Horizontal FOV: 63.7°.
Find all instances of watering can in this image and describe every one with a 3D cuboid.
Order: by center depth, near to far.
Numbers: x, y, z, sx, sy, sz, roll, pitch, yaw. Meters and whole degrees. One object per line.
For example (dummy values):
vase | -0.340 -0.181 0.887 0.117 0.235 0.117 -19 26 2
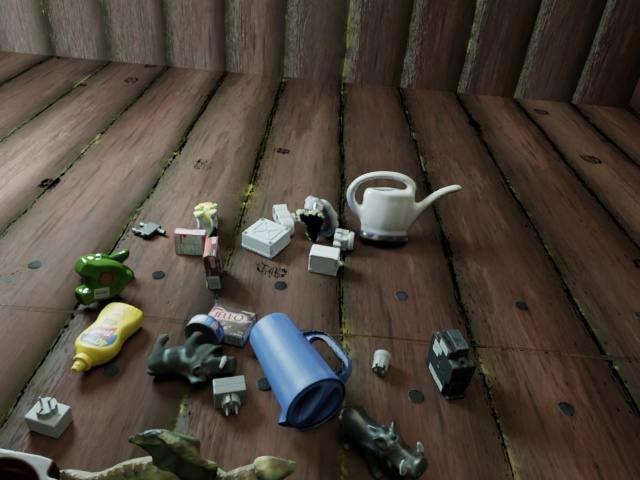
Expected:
watering can | 0.252 -0.094 1.594 0.348 0.222 0.105 6 15 1

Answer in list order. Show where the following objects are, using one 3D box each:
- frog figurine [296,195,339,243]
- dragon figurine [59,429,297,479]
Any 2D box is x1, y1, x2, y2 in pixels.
frog figurine | 0.005 -0.082 1.634 0.137 0.121 0.162 44 29 -2
dragon figurine | -0.245 0.365 0.831 0.410 0.237 0.125 7 38 -1
